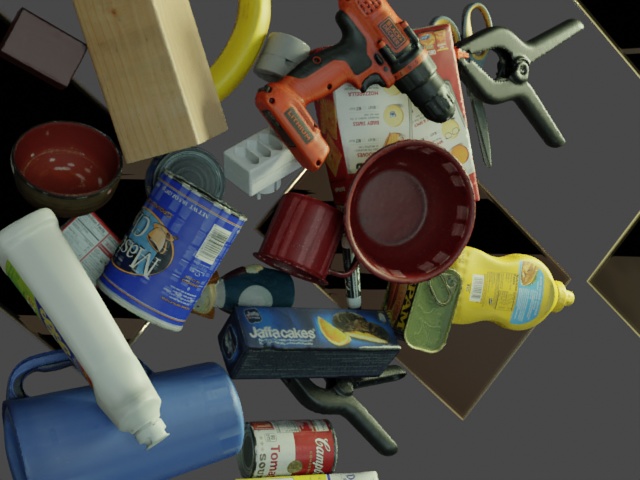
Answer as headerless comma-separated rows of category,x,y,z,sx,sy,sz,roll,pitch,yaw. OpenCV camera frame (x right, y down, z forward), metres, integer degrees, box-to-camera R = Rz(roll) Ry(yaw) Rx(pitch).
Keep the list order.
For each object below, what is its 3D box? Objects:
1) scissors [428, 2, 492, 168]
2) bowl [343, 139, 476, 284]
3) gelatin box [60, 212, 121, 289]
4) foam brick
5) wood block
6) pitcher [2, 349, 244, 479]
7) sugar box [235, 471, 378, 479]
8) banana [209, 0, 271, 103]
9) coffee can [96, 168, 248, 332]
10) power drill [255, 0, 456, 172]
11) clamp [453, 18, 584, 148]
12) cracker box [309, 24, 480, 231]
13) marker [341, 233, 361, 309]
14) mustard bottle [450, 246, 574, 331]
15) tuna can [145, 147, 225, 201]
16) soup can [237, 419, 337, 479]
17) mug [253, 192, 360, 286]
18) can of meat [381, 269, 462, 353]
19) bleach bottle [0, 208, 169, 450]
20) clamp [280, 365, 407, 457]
scissors,0.173,-0.191,1.311,0.096,0.016,0.202,1,94,-20
bowl,0.092,-0.034,1.198,0.161,0.055,0.162,-3,99,-20
gelatin box,-0.260,0.018,1.152,0.089,0.030,0.073,-45,107,-12
foam brick,-0.288,-0.197,1.107,0.078,0.053,0.051,29,84,-22
wood block,-0.179,-0.195,1.114,0.090,0.090,0.206,-12,103,21
pitcher,-0.212,0.198,1.142,0.242,0.145,0.149,-12,123,-24
sugar box,-0.025,0.310,1.239,0.176,0.093,0.048,3,53,-20
banana,-0.099,-0.222,1.192,0.069,0.037,0.198,18,86,1
coffee can,-0.155,0.011,1.120,0.102,0.103,0.140,31,92,-21
power drill,0.038,-0.161,1.164,0.187,0.057,0.184,-41,102,-11
clamp,0.241,-0.199,1.314,0.209,0.036,0.164,-1,96,-32
cracker box,0.085,-0.133,1.252,0.164,0.072,0.214,-15,101,-18
marker,0.039,0.049,1.267,0.020,0.020,0.121,-13,112,-20
mustard bottle,0.235,0.064,1.337,0.191,0.058,0.096,8,91,-22
tuna can,-0.149,-0.062,1.185,0.086,0.034,0.086,-2,96,-22
soup can,-0.039,0.244,1.241,0.102,0.069,0.068,2,94,-21
mug,-0.008,0.001,1.213,0.117,0.093,0.081,21,81,7
can of meat,0.117,0.077,1.277,0.057,0.084,0.102,16,89,-22
bleach bottle,-0.229,0.095,1.058,0.068,0.103,0.251,-32,81,-21
clamp,0.028,0.186,1.255,0.171,0.039,0.120,15,46,-19
